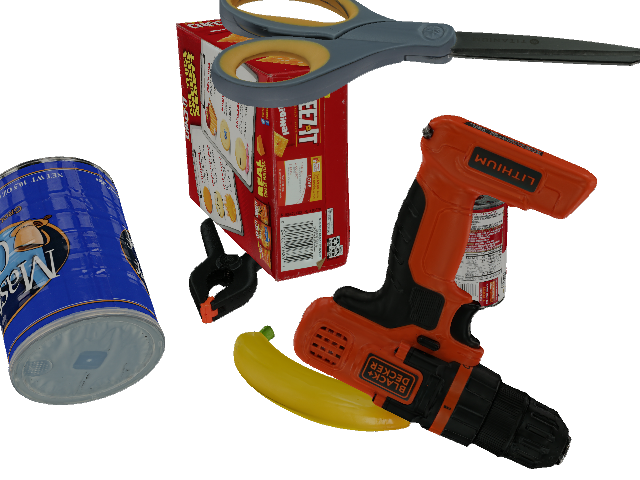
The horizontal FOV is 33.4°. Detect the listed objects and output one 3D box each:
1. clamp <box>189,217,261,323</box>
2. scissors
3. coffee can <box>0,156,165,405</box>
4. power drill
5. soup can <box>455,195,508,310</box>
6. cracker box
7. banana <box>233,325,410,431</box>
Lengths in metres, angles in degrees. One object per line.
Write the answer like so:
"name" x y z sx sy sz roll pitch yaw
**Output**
"clamp" -0.096 0.032 1.258 0.120 0.039 0.171 -2 41 10
"scissors" 0.038 -0.081 0.486 0.202 0.016 0.096 17 50 18
"coffee can" -0.175 0.027 0.739 0.102 0.140 0.103 -16 -34 -12
"power drill" 0.095 0.031 0.654 0.184 0.188 0.057 25 12 6
"soup can" 0.134 0.004 0.959 0.068 0.102 0.068 -2 23 1
"cracker box" -0.050 -0.084 0.878 0.072 0.164 0.214 -11 24 -22
"banana" -0.015 0.109 0.852 0.069 0.037 0.198 -24 31 -30
